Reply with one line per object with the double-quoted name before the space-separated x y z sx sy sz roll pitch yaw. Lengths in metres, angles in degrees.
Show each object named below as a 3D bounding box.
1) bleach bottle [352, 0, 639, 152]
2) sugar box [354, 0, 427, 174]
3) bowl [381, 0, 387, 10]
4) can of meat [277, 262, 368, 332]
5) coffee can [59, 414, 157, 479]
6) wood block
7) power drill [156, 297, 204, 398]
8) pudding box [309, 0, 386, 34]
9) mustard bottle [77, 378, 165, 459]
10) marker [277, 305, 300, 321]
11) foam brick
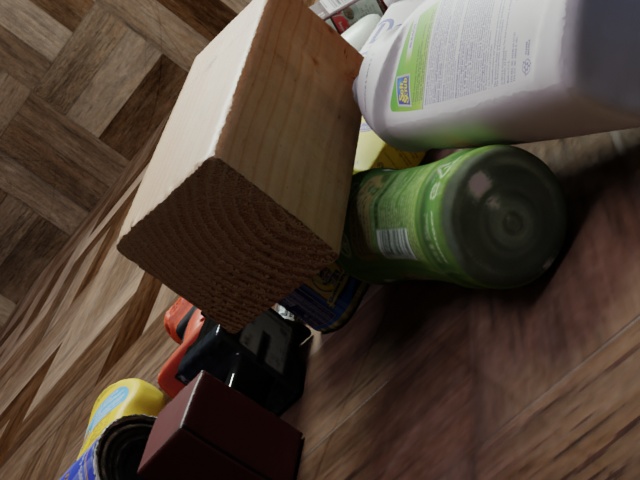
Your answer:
"bleach bottle" 0.083 -0.098 0.550 0.251 0.068 0.102 4 81 67
"sugar box" 0.056 -0.109 0.808 0.094 0.048 0.176 8 61 46
"bowl" 0.032 -0.206 1.139 0.162 0.055 0.162 -49 16 18
"can of meat" -0.005 0.001 0.732 0.102 0.084 0.058 -60 16 -23
"coffee can" -0.132 0.191 0.661 0.140 0.102 0.102 -47 16 25
"wood block" -0.038 -0.057 0.644 0.091 0.090 0.206 -38 25 32
"power drill" -0.068 0.047 0.885 0.185 0.057 0.187 -50 13 16
"pudding box" 0.015 -0.174 0.983 0.113 0.090 0.039 -30 38 4
"mustard bottle" -0.171 0.172 0.908 0.096 0.058 0.191 -53 15 16
"marker" -0.019 0.034 0.815 0.020 0.020 0.121 -44 22 34
"foam brick" -0.059 0.126 0.630 0.053 0.078 0.051 -45 19 31
